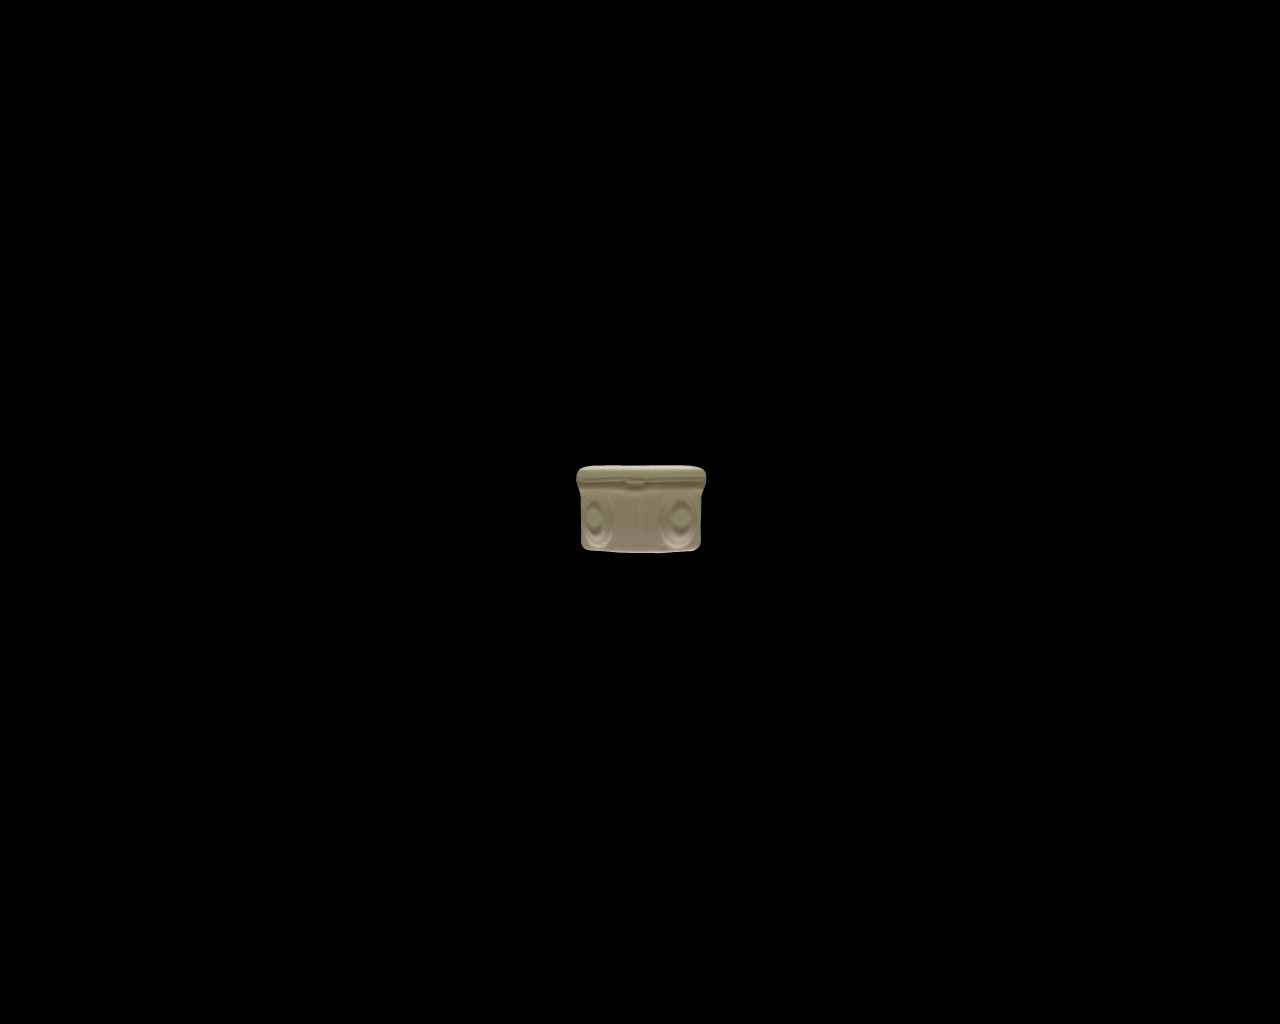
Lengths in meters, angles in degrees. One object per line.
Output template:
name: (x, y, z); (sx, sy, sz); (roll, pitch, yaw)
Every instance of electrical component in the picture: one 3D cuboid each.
electrical component: (0.001, -0.003, 0.650); (0.080, 0.051, 0.080); (0, 2, 0)
